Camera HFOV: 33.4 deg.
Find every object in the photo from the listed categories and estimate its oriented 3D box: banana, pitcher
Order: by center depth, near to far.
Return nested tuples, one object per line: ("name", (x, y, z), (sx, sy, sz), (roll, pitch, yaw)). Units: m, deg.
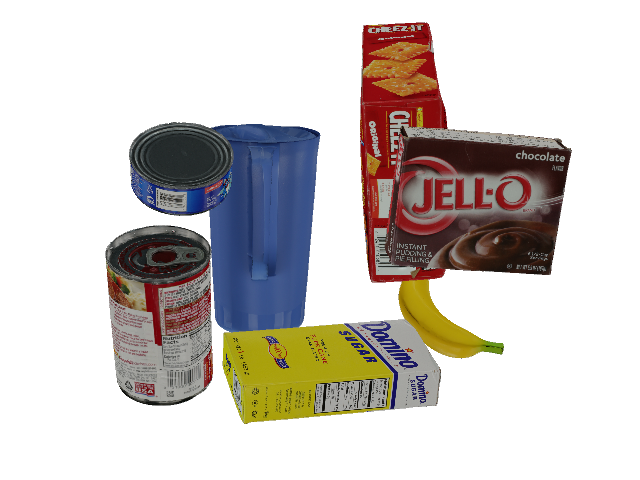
("banana", (0.127, 0.085, 1.205), (0.069, 0.037, 0.198), (4, 23, -26))
("pitcher", (-0.070, -0.012, 1.250), (0.145, 0.243, 0.148), (14, 19, 39))

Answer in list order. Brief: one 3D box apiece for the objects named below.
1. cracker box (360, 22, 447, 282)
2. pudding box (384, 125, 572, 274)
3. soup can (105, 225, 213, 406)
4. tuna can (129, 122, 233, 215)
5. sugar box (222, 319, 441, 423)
("cracker box", (0.074, -0.085, 0.946), (0.072, 0.164, 0.213), (-2, 27, 5))
("pudding box", (0.104, -0.027, 0.719), (0.113, 0.090, 0.039), (3, 22, -5))
("soup can", (-0.105, 0.051, 0.712), (0.068, 0.102, 0.068), (1, 30, -1))
("tuna can", (-0.116, -0.060, 0.889), (0.086, 0.034, 0.086), (4, 43, -4))
("sugar box", (0.008, 0.112, 0.941), (0.176, 0.048, 0.093), (-6, 27, -14))
